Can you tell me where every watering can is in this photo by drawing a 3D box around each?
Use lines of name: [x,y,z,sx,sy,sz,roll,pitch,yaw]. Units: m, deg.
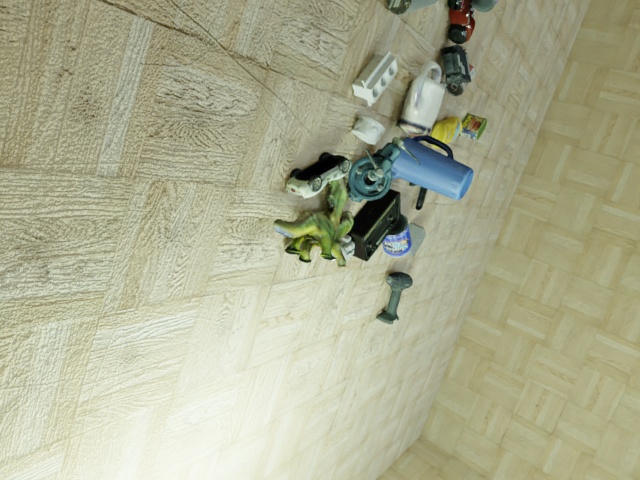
watering can: [0.329,-0.425,1.589,0.349,0.104,0.222,-13,123,-67]

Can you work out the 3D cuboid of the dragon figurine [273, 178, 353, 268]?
dragon figurine: [0.004,-0.067,1.337,0.404,0.122,0.246,45,54,-62]
